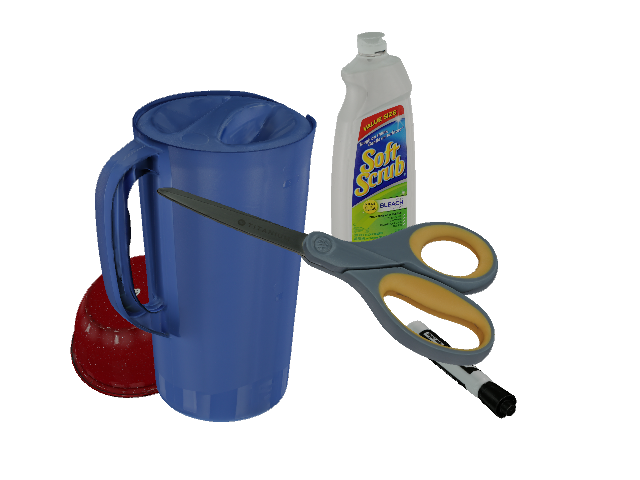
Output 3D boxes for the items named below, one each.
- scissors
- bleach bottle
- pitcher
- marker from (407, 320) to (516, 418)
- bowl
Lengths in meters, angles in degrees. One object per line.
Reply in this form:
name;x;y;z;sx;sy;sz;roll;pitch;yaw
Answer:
scissors;0.016;-0.003;0.603;0.202;0.096;0.016;33;-36;10
bleach bottle;0.053;-0.102;1.178;0.102;0.251;0.068;-9;25;-11
pitcher;-0.083;0.017;0.817;0.149;0.243;0.145;3;25;0
marker;0.102;0.094;0.785;0.020;0.020;0.121;0;23;-32
bowl;-0.164;0.065;0.985;0.162;0.162;0.055;0;-43;19
